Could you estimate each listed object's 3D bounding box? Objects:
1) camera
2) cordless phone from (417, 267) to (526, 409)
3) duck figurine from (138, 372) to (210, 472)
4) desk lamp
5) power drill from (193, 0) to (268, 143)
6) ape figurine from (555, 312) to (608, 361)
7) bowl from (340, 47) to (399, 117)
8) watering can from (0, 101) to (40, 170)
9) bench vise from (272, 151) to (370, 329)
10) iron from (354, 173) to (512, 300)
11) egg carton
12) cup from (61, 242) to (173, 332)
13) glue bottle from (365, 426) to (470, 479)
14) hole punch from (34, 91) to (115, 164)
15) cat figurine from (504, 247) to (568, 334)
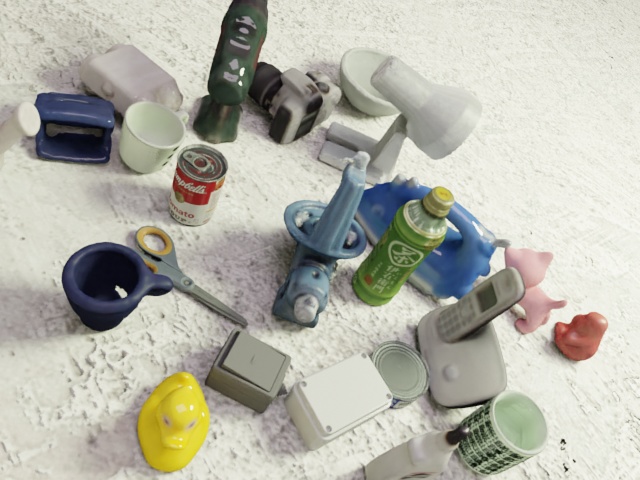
[{"bbox_3d":[-0.053,-0.260,0.996,0.136,0.100,0.143,42,49,10],"label":"camera"},{"bbox_3d":[0.213,0.131,0.760,0.094,0.185,0.147,5,53,-21],"label":"cordless phone"},{"bbox_3d":[-0.152,0.186,0.615,0.078,0.086,0.104,14,50,-15],"label":"duck figurine"},{"bbox_3d":[0.131,-0.190,0.951,0.203,0.213,0.118,22,48,-7],"label":"desk lamp"},{"bbox_3d":[-0.136,-0.265,0.889,0.076,0.208,0.229,15,50,-14],"label":"power drill"},{"bbox_3d":[0.417,0.145,0.905,0.078,0.092,0.076,-11,60,-31],"label":"ape figurine"},{"bbox_3d":[0.106,-0.294,1.113,0.168,0.074,0.167,13,50,-16],"label":"bowl"},{"bbox_3d":[-0.430,-0.160,0.682,0.173,0.194,0.100,-3,56,-26],"label":"watering can"},{"bbox_3d":[0.018,0.004,0.744,0.122,0.219,0.207,6,52,-20],"label":"bench vise"},{"bbox_3d":[0.165,-0.026,0.888,0.258,0.141,0.119,39,49,7],"label":"iron"},{"bbox_3d":[-0.293,-0.238,0.889,0.150,0.069,0.107,39,49,7],"label":"egg carton"},{"bbox_3d":[-0.235,0.064,0.665,0.118,0.095,0.091,6,53,-21],"label":"cup"},{"bbox_3d":[0.116,0.240,0.638,0.078,0.173,0.037,3,53,-22],"label":"glue bottle"},{"bbox_3d":[-0.344,-0.172,0.800,0.109,0.091,0.101,2,54,-23],"label":"hole punch"},{"bbox_3d":[0.335,0.068,0.910,0.067,0.117,0.127,-25,68,-36],"label":"cat figurine"}]
